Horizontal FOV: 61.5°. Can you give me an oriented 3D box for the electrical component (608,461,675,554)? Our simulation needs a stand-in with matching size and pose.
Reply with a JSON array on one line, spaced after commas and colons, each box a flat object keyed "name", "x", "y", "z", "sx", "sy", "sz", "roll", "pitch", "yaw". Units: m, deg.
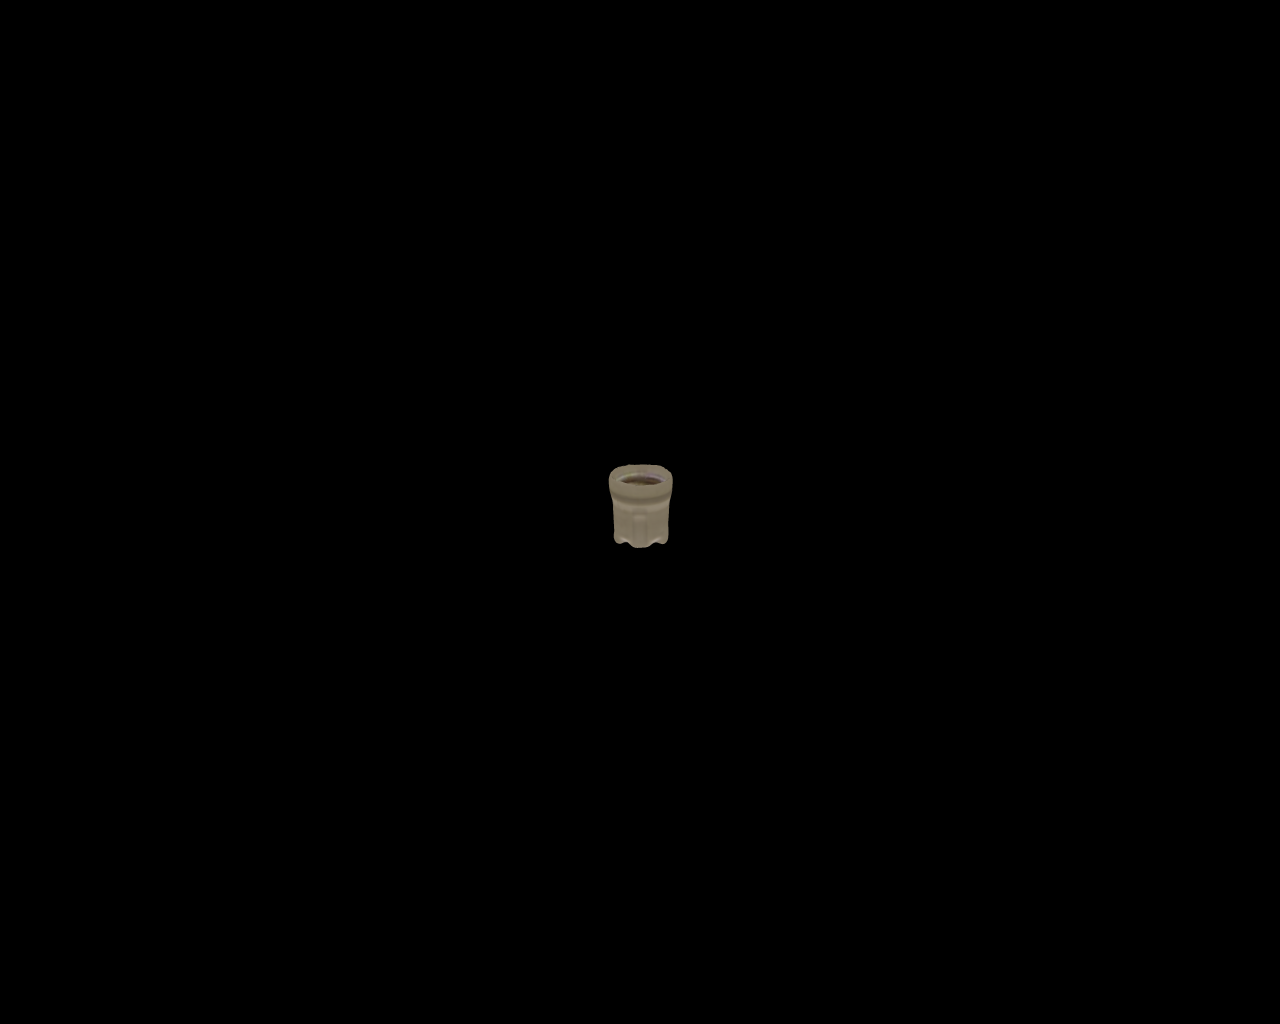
[{"name": "electrical component", "x": 0.001, "y": -0.003, "z": 0.650, "sx": 0.040, "sy": 0.046, "sz": 0.040, "roll": 0, "pitch": 24, "yaw": 0}]
